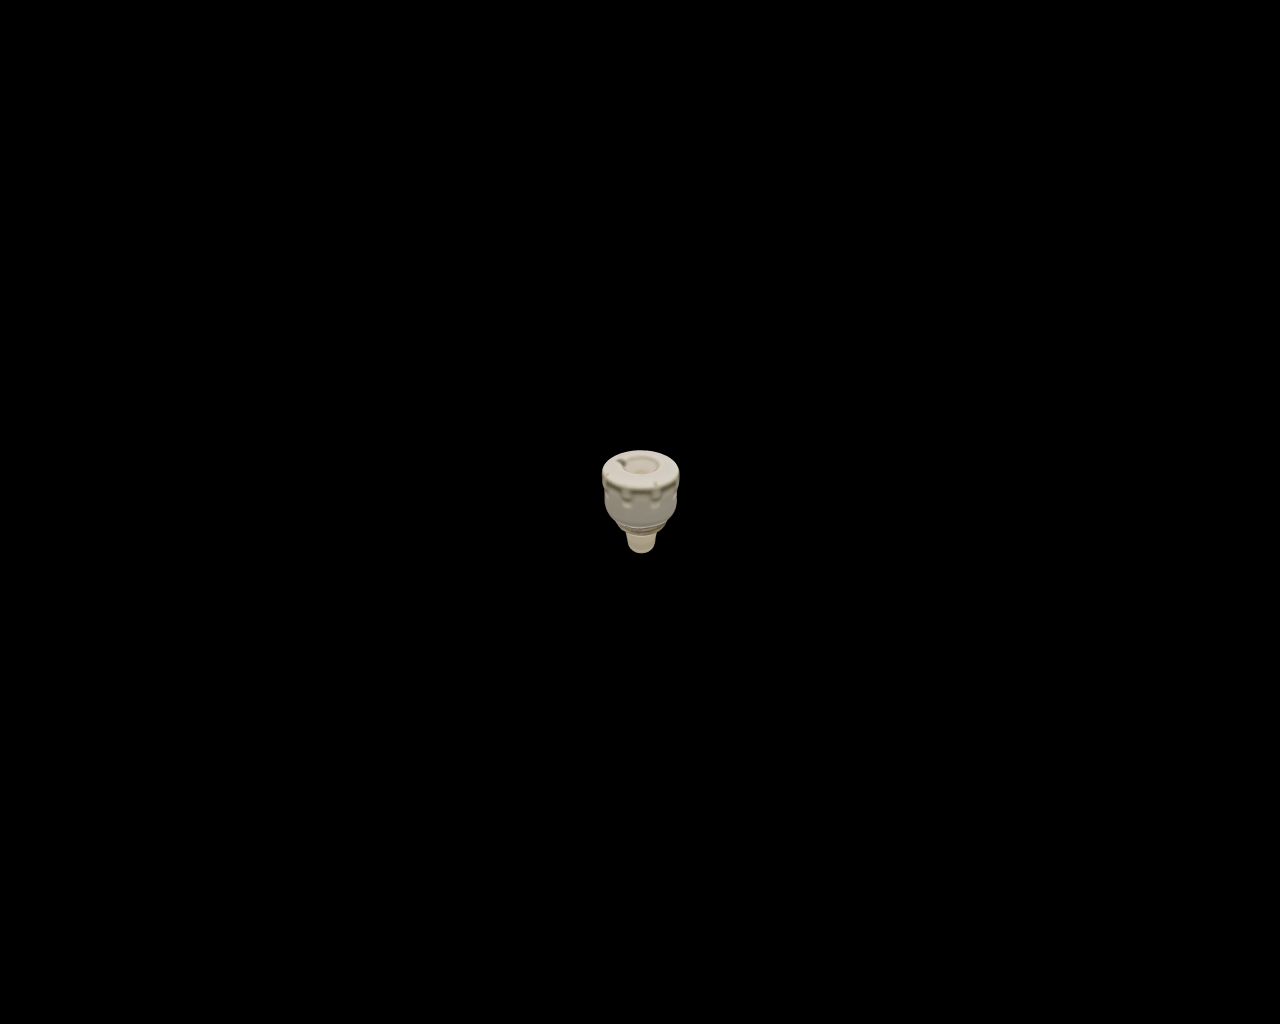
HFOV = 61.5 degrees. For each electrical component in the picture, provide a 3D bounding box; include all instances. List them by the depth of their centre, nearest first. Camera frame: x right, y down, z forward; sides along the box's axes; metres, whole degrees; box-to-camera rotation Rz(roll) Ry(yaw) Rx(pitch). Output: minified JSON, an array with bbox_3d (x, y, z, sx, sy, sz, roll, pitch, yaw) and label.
[{"bbox_3d":[0.001,-0.003,0.650,0.048,0.062,0.048,0,31,0],"label":"electrical component"}]
